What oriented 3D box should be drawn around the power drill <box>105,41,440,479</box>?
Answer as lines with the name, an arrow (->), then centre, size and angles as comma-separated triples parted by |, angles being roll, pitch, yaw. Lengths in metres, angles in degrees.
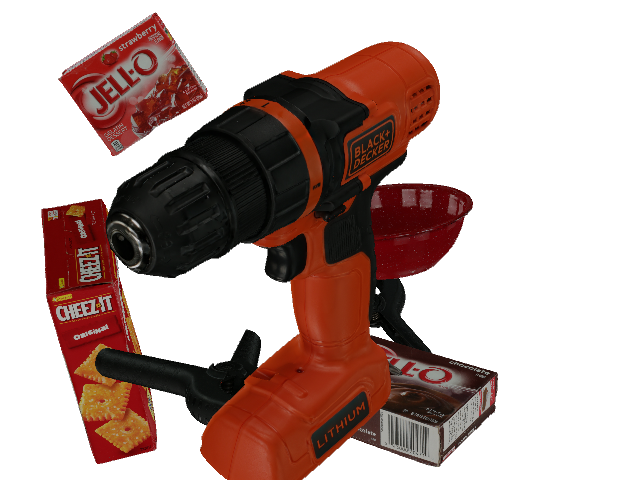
power drill -> -0.016, 0.021, 0.467 | 0.057, 0.188, 0.184 | 27, 40, 30

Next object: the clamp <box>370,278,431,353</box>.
clamp -> 0.067, 0.083, 1.186 | 0.120, 0.171, 0.039 | 7, -42, 2

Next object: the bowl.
bowl -> 0.064, -0.005, 0.999 | 0.162, 0.055, 0.162 | -7, 18, 2

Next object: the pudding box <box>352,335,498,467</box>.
pudding box -> 0.059, 0.114, 0.776 | 0.114, 0.039, 0.089 | 16, 29, 31

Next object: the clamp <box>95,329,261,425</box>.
clamp -> -0.076, 0.122, 0.928 | 0.164, 0.036, 0.210 | -9, 18, -39

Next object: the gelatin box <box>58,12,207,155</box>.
gelatin box -> -0.142, -0.119, 0.814 | 0.089, 0.073, 0.030 | -31, 20, 6

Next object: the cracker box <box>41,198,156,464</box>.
cracker box -> -0.223, 0.090, 1.080 | 0.072, 0.214, 0.164 | -12, 34, -9
